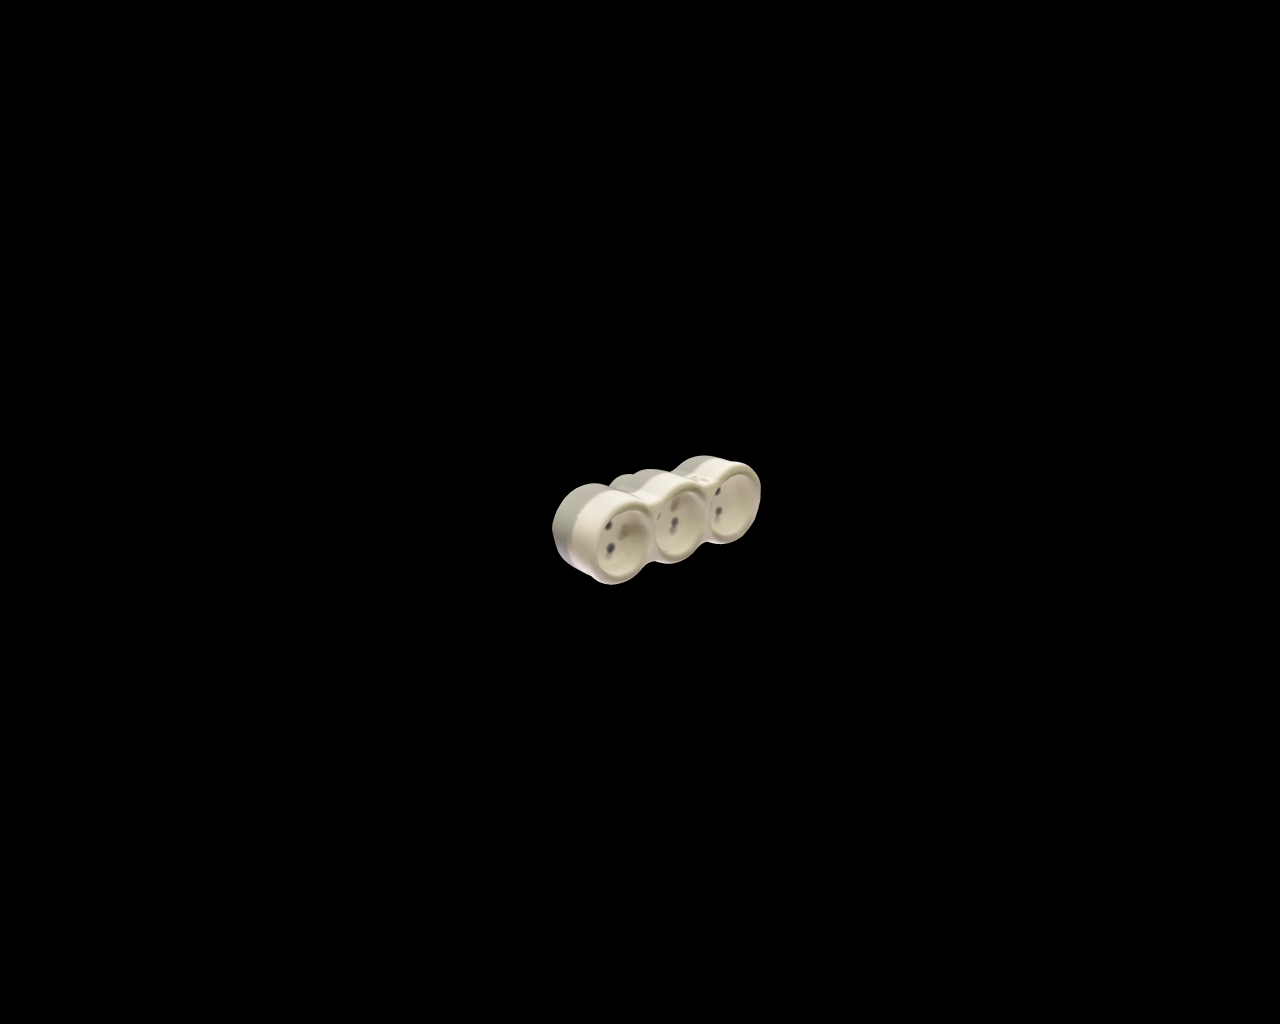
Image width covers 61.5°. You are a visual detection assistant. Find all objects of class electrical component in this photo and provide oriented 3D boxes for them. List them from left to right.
[{"bbox_3d":[0.001,-0.003,0.650,0.138,0.052,0.074,-17,27,-38],"label":"electrical component"}]
